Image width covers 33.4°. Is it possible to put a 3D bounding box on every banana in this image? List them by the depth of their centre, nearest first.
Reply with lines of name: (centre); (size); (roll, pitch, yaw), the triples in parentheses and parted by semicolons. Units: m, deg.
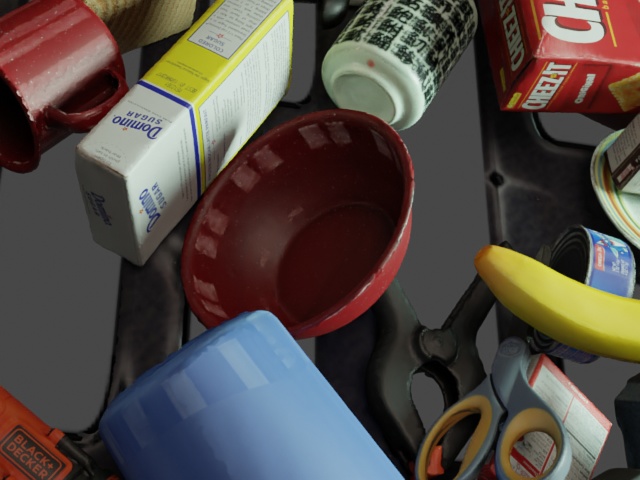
banana: (0.187, 0.039, 0.626); (0.197, 0.037, 0.069); (1, 84, -6)

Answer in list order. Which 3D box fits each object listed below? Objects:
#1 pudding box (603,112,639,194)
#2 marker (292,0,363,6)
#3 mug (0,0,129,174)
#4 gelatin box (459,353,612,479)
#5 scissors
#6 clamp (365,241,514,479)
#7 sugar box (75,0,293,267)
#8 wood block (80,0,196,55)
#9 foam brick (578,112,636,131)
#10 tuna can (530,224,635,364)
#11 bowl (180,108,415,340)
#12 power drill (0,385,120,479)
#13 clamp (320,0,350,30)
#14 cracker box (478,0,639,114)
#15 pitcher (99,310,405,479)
pudding box: (0.269, -0.066, 0.737); (0.113, 0.090, 0.039); (5, 55, -19)
marker: (-0.024, -0.184, 0.785); (0.121, 0.020, 0.020); (-1, 64, -16)
mug: (-0.166, -0.097, 0.654); (0.117, 0.093, 0.081); (23, 48, 33)
gelatin box: (0.132, 0.126, 0.648); (0.073, 0.030, 0.089); (44, 58, -19)
scissors: (0.127, 0.077, 0.626); (0.096, 0.016, 0.201); (10, 50, 42)
clamp: (0.077, 0.065, 0.673); (0.120, 0.039, 0.171); (-1, 70, -11)
sugar box: (-0.080, -0.077, 0.669); (0.048, 0.093, 0.176); (29, 58, 17)
wood block: (-0.174, -0.232, 0.729); (0.090, 0.090, 0.206); (-28, 73, -26)
foam brick: (0.230, -0.130, 0.809); (0.051, 0.053, 0.078); (29, 60, 0)
tuna can: (0.167, 0.035, 0.685); (0.033, 0.086, 0.086); (18, 60, -8)
bowl: (-0.004, 0.001, 0.646); (0.055, 0.162, 0.162); (44, 47, -44)
power drill: (-0.174, 0.181, 0.534); (0.184, 0.057, 0.187); (38, 58, 7)
clamp: (0.016, -0.234, 0.803); (0.209, 0.036, 0.165); (-29, 62, -31)
cracker box: (0.224, -0.172, 0.755); (0.213, 0.072, 0.164); (1, 62, -13)
pitcher: (0.002, 0.158, 0.542); (0.145, 0.149, 0.243); (-33, 82, -17)
